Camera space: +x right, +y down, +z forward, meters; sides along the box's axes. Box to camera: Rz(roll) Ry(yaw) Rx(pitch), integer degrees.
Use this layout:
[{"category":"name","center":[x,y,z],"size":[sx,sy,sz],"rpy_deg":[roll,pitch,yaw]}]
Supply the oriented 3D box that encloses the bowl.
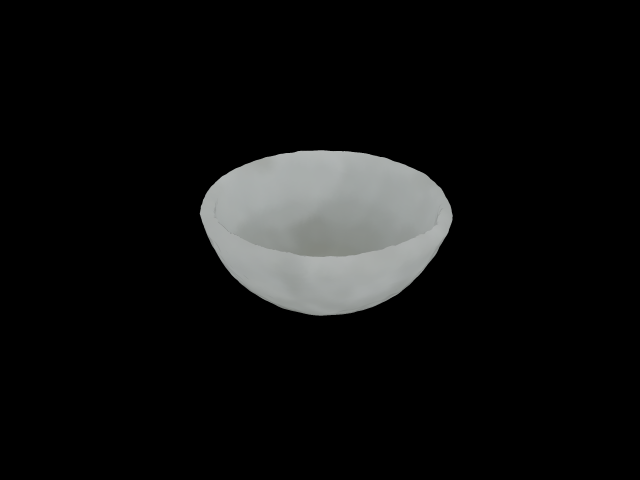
[{"category":"bowl","center":[0.004,0.001,0.400],"size":[0.167,0.075,0.167],"rpy_deg":[0,31,0]}]
